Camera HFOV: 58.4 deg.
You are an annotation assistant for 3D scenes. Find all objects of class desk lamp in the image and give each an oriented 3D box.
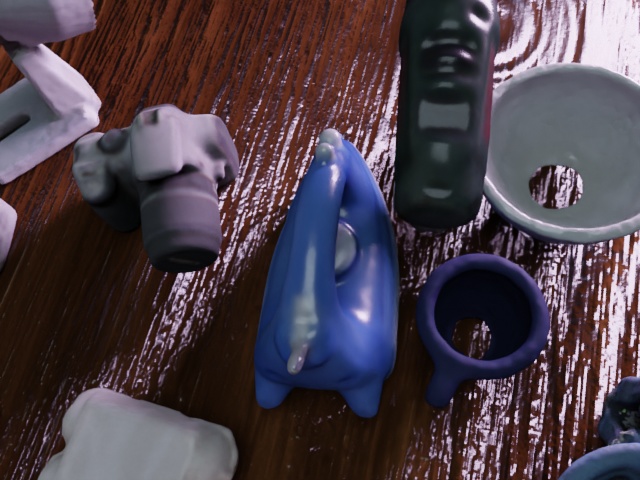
[{"bbox_3d":[-0.292,-0.183,0.536,0.203,0.214,0.117,-38,68,-7],"label":"desk lamp"}]

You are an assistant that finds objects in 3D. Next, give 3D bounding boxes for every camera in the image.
[{"bbox_3d":[-0.147,-0.042,0.519,0.143,0.101,0.137,-13,67,3],"label":"camera"}]

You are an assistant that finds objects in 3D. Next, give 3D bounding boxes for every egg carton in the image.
[{"bbox_3d":[-0.141,0.182,0.445,0.150,0.069,0.107,12,70,13],"label":"egg carton"}]

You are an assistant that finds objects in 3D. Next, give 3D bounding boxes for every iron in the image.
[{"bbox_3d":[0.004,0.002,0.457,0.118,0.141,0.258,2,68,9],"label":"iron"}]

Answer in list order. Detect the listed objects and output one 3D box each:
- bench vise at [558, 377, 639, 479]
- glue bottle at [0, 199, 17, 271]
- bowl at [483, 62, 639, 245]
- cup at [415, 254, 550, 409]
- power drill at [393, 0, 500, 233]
[{"bbox_3d":[0.198,0.141,0.330,0.121,0.220,0.207,9,70,12],"label":"bench vise"},{"bbox_3d":[-0.340,-0.028,0.502,0.037,0.173,0.078,2,68,9],"label":"glue bottle"},{"bbox_3d":[0.208,-0.063,0.490,0.167,0.075,0.167,-3,68,7],"label":"bowl"},{"bbox_3d":[0.113,0.079,0.436,0.091,0.095,0.118,27,74,18],"label":"cup"},{"bbox_3d":[0.095,-0.103,0.450,0.075,0.209,0.229,3,69,10],"label":"power drill"}]
